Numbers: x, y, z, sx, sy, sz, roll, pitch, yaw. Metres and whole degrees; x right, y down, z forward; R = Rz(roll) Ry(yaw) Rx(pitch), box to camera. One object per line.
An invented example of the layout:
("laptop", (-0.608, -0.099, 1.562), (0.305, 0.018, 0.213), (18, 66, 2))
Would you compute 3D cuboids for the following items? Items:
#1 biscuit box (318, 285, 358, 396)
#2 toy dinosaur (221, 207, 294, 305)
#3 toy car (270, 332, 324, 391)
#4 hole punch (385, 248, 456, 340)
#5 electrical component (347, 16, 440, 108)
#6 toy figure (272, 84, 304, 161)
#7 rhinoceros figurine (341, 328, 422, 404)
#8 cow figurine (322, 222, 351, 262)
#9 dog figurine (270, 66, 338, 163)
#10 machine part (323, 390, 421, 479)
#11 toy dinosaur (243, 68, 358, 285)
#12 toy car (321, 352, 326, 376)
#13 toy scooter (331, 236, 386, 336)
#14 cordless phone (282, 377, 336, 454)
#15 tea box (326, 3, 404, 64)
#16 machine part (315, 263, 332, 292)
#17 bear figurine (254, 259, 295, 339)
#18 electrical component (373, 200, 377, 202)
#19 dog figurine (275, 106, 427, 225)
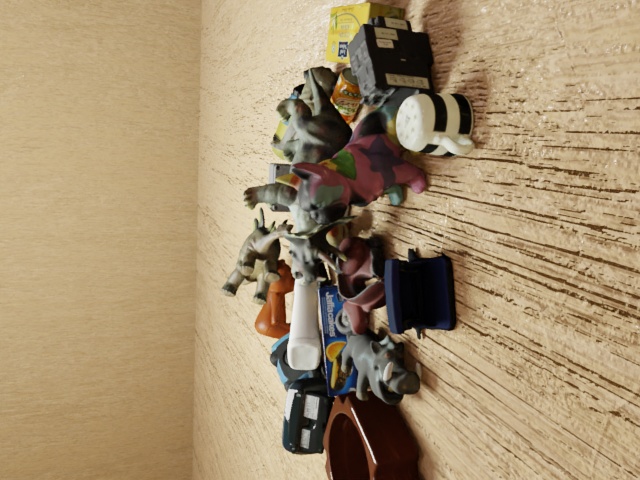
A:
("biscuit box", (0.039, 0.184, 1.001), (0.059, 0.063, 0.202), (8, -104, -79))
("toy dinosaur", (-0.145, 0.047, 1.253), (0.471, 0.105, 0.198), (-43, 25, 57))
("toy car", (-0.035, 0.283, 1.192), (0.102, 0.109, 0.162), (51, -175, -45))
("hole punch", (0.128, 0.080, 0.783), (0.116, 0.092, 0.142), (158, 106, -71))
("electrical component", (0.106, -0.261, 0.788), (0.058, 0.115, 0.134), (143, 123, -59))
("toy figure", (-0.060, -0.269, 1.249), (0.082, 0.089, 0.180), (-103, 21, -45))
("rhinoceros figurine", (0.101, 0.206, 0.884), (0.190, 0.073, 0.112), (-145, 68, -67))
("cow figurine", (-0.002, -0.003, 1.057), (0.195, 0.127, 0.085), (146, 118, -68))
("dog figurine", (0.006, -0.241, 1.091), (0.172, 0.121, 0.190), (37, 113, 23))
("machine part", (0.084, 0.373, 0.905), (0.202, 0.087, 0.200), (-122, 37, -51))
("toy dinosaur", (-0.002, -0.130, 0.929), (0.131, 0.192, 0.404), (43, -120, -66))
("toy car", (0.030, 0.204, 1.085), (0.089, 0.053, 0.202), (-168, 79, -66))
("toy scooter", (0.081, 0.065, 0.912), (0.135, 0.075, 0.184), (-31, 50, 44))
("cordless phone", (-0.004, 0.346, 1.097), (0.184, 0.089, 0.146), (9, -93, -72))
("tea box", (0.073, -0.354, 0.935), (0.170, 0.068, 0.098), (-140, 54, -62))
("machine part", (-0.013, 0.046, 1.173), (0.039, 0.084, 0.139), (-40, 58, 32))
("bear figurine", (-0.092, 0.148, 1.349), (0.120, 0.132, 0.195), (-5, 68, 68))
("electrical component", (0.085, -0.128, 0.940), (0.078, 0.045, 0.102), (-116, 32, -51))
("dog figurine", (0.045, -0.118, 0.808), (0.108, 0.219, 0.191), (165, 103, -65))
